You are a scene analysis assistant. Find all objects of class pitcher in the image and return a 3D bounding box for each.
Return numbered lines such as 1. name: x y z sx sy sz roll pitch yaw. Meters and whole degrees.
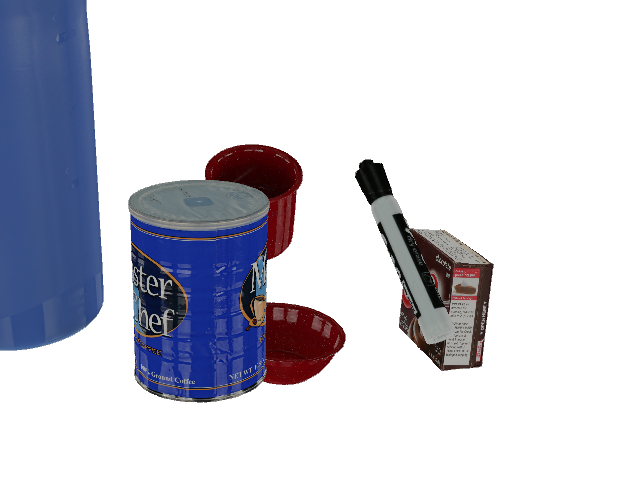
1. pitcher: -0.210 -0.052 0.673 0.149 0.243 0.145 -6 27 -10

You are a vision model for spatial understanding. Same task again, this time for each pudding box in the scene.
1. pudding box: 0.100 0.046 0.874 0.039 0.090 0.114 0 14 -16

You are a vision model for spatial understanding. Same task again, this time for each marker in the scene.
1. marker: 0.049 0.004 0.641 0.020 0.121 0.020 -19 -20 -8

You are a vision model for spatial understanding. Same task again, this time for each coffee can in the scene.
1. coffee can: -0.091 0.035 0.801 0.103 0.140 0.103 2 20 -1

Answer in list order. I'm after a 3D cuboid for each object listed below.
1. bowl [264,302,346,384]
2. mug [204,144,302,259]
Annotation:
1. bowl: -0.050 0.138 1.363 0.162 0.055 0.162 5 22 -2
2. mug: -0.076 -0.031 1.030 0.117 0.081 0.093 -16 45 -23
